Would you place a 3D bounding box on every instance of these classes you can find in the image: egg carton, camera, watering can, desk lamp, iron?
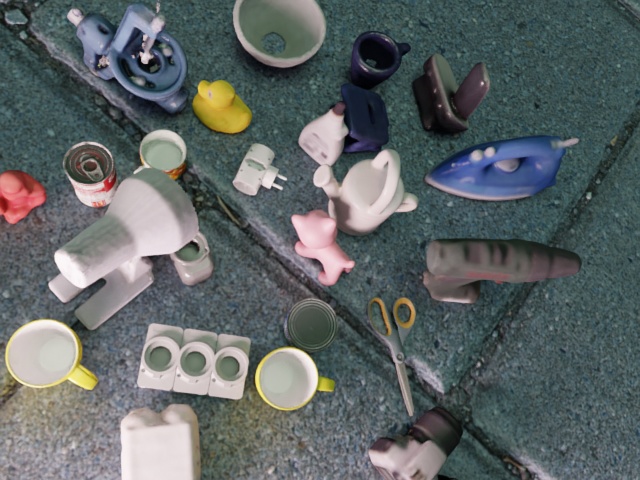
[{"bbox_3d":[-0.221,0.309,0.801,0.107,0.069,0.150,-4,75,-16],"label":"egg carton"},{"bbox_3d":[0.172,0.338,0.881,0.137,0.100,0.143,-41,87,-21],"label":"camera"},{"bbox_3d":[0.077,-0.079,0.927,0.173,0.194,0.101,-10,77,-17],"label":"watering can"},{"bbox_3d":[-0.276,0.015,0.795,0.118,0.213,0.203,46,69,2],"label":"desk lamp"},{"bbox_3d":[0.333,-0.145,1.043,0.259,0.141,0.118,-8,76,-17],"label":"iron"}]

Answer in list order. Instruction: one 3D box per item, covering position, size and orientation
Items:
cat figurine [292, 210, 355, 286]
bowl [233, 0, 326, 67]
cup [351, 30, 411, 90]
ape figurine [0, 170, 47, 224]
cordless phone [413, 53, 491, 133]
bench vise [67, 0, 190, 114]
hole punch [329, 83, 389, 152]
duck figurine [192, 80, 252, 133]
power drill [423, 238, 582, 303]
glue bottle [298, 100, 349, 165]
[{"bbox_3d":[0.009,0.003,0.926,0.067,0.117,0.128,-41,88,-21],"label":"cat figurine"},{"bbox_3d":[-0.076,-0.377,1.037,0.168,0.074,0.167,4,73,-14],"label":"bowl"},{"bbox_3d":[0.104,-0.326,1.060,0.118,0.095,0.091,-21,80,-19],"label":"cup"},{"bbox_3d":[-0.447,-0.074,0.841,0.078,0.092,0.076,-3,75,-15],"label":"ape figurine"},{"bbox_3d":[0.252,-0.289,1.040,0.094,0.185,0.147,-13,78,-18],"label":"cordless phone"},{"bbox_3d":[-0.298,-0.296,0.877,0.207,0.219,0.121,16,71,-10],"label":"bench vise"},{"bbox_3d":[0.077,-0.220,1.023,0.101,0.091,0.108,-5,75,-16],"label":"hole punch"},{"bbox_3d":[-0.162,-0.233,0.966,0.104,0.086,0.077,26,69,-6],"label":"duck figurine"},{"bbox_3d":[0.268,0.047,0.934,0.230,0.208,0.075,5,73,-13],"label":"power drill"},{"bbox_3d":[0.015,-0.184,0.953,0.078,0.173,0.037,43,69,1],"label":"glue bottle"}]
